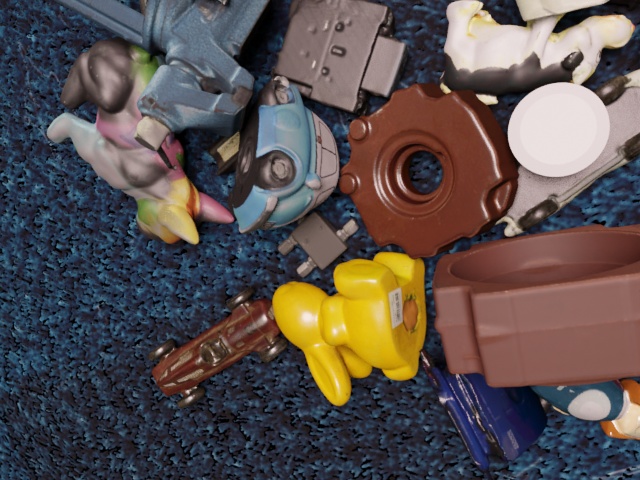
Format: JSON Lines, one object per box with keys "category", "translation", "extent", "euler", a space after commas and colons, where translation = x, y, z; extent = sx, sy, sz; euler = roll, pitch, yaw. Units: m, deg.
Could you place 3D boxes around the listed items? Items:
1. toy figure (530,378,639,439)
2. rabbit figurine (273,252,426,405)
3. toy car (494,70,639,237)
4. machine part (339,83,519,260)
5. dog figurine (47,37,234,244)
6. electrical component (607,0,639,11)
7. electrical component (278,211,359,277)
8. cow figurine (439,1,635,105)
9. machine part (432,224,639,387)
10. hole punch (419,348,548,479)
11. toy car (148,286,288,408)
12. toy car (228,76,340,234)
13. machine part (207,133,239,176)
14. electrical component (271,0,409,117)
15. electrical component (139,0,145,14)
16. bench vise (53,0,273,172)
{"category": "toy figure", "translation": [0.286, 0.161, 0.537], "extent": [0.154, 0.058, 0.064], "euler": [25, 145, -2]}
{"category": "rabbit figurine", "translation": [0.027, 0.090, 0.599], "extent": [0.173, 0.122, 0.162], "euler": [0, 107, 30]}
{"category": "toy car", "translation": [0.247, -0.082, 0.528], "extent": [0.202, 0.056, 0.073], "euler": [-39, 79, 20]}
{"category": "machine part", "translation": [0.105, -0.068, 0.544], "extent": [0.180, 0.056, 0.179], "euler": [8, 105, 33]}
{"category": "dog figurine", "translation": [-0.187, -0.098, 0.620], "extent": [0.219, 0.108, 0.191], "euler": [43, 123, 2]}
{"category": "electrical component", "translation": [0.253, -0.267, 0.508], "extent": [0.119, 0.048, 0.074], "euler": [17, 101, 11]}
{"category": "electrical component", "translation": [-0.001, -0.002, 0.626], "extent": [0.094, 0.021, 0.063], "euler": [-41, 85, 17]}
{"category": "cow figurine", "translation": [0.204, -0.177, 0.521], "extent": [0.168, 0.068, 0.098], "euler": [11, 106, 18]}
{"category": "machine part", "translation": [0.208, 0.052, 0.480], "extent": [0.201, 0.201, 0.087], "euler": [-10, 97, 17]}
{"category": "hole punch", "translation": [0.170, 0.160, 0.546], "extent": [0.092, 0.115, 0.142], "euler": [-27, 77, 12]}
{"category": "toy car", "translation": [-0.133, 0.138, 0.668], "extent": [0.202, 0.053, 0.089], "euler": [-32, 91, 16]}
{"category": "toy car", "translation": [-0.033, -0.081, 0.563], "extent": [0.109, 0.103, 0.161], "euler": [-32, 51, 56]}
{"category": "machine part", "translation": [-0.068, -0.079, 0.629], "extent": [0.084, 0.039, 0.139], "euler": [-42, 83, 8]}
{"category": "electrical component", "translation": [0.024, -0.198, 0.576], "extent": [0.134, 0.058, 0.114], "euler": [20, 104, 13]}
{"category": "electrical component", "translation": [-0.189, -0.270, 0.633], "extent": [0.078, 0.045, 0.102], "euler": [1, 98, 17]}
{"category": "bench vise", "translation": [-0.162, -0.205, 0.512], "extent": [0.240, 0.129, 0.223], "euler": [28, 87, -6]}
